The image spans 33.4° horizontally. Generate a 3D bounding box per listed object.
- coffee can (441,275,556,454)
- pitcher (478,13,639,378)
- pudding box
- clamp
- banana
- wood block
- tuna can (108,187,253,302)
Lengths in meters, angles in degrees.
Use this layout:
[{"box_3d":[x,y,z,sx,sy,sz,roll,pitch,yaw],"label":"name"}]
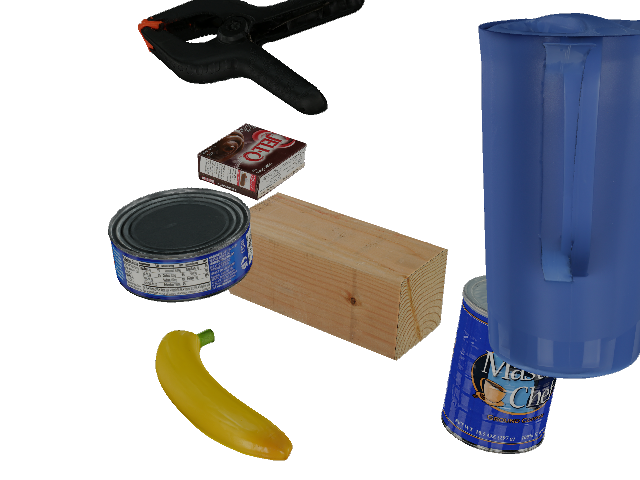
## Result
[{"box_3d":[0.177,0.117,1.022,0.103,0.140,0.103,6,22,-3],"label":"coffee can"},{"box_3d":[0.170,-0.030,0.730,0.149,0.243,0.145,-10,18,-27],"label":"pitcher"},{"box_3d":[-0.083,-0.098,1.302,0.090,0.039,0.113,20,36,23],"label":"pudding box"},{"box_3d":[-0.051,-0.157,0.805,0.172,0.120,0.039,17,-34,21],"label":"clamp"},{"box_3d":[-0.088,0.115,0.845,0.069,0.037,0.198,-10,28,-21],"label":"banana"},{"box_3d":[0.013,0.032,1.078,0.206,0.091,0.090,20,32,30],"label":"wood block"},{"box_3d":[-0.084,0.002,0.648,0.086,0.034,0.086,-3,30,1],"label":"tuna can"}]
